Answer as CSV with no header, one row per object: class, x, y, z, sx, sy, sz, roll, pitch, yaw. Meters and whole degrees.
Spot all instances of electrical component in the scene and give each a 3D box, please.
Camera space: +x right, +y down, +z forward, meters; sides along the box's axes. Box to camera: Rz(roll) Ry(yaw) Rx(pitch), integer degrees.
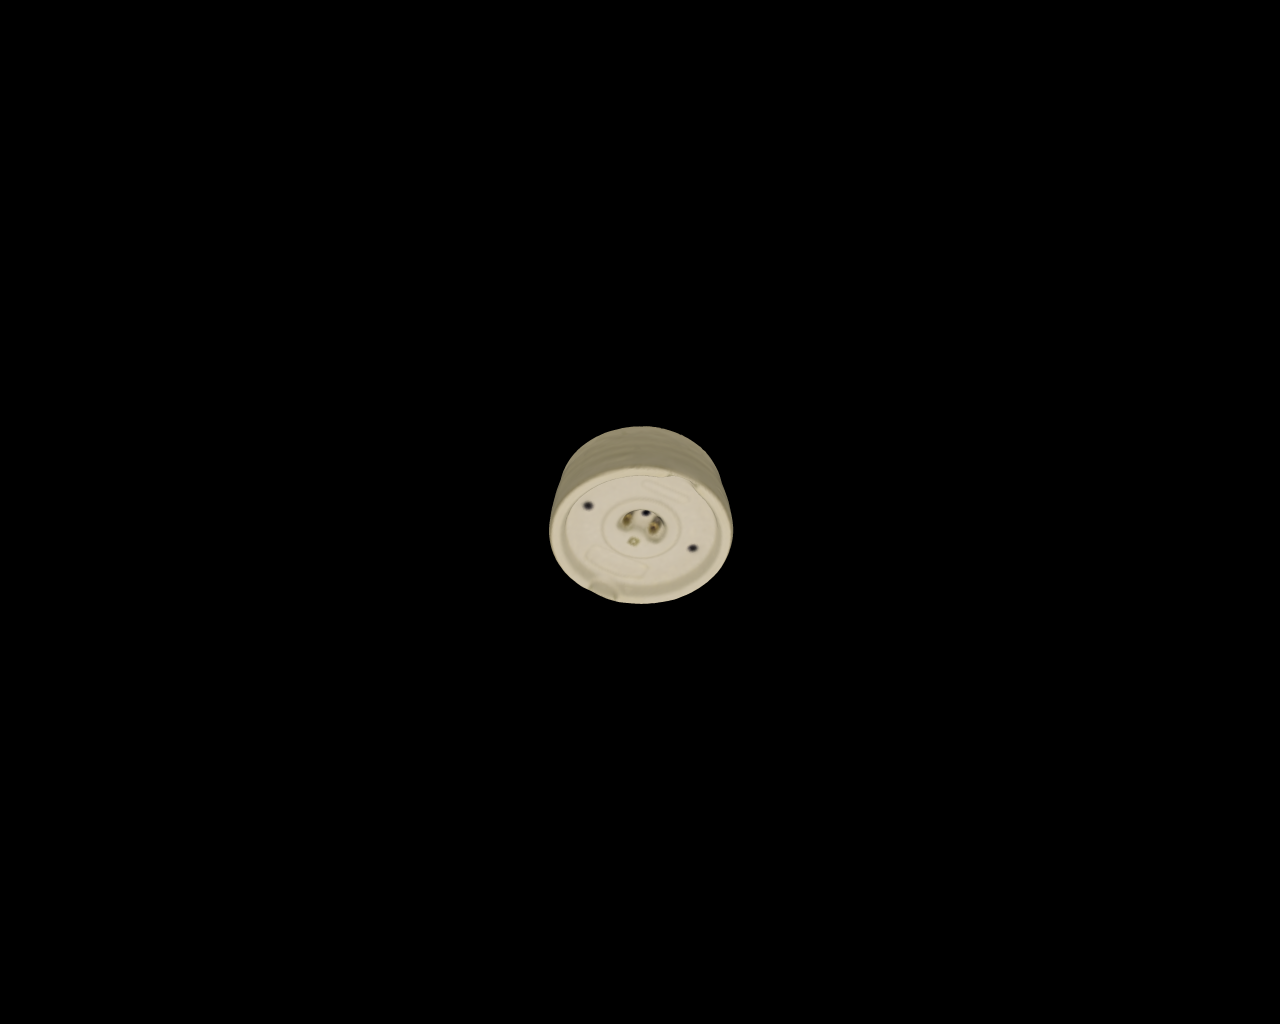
electrical component,0.001,-0.003,0.650,0.108,0.108,0.060,0,40,0
